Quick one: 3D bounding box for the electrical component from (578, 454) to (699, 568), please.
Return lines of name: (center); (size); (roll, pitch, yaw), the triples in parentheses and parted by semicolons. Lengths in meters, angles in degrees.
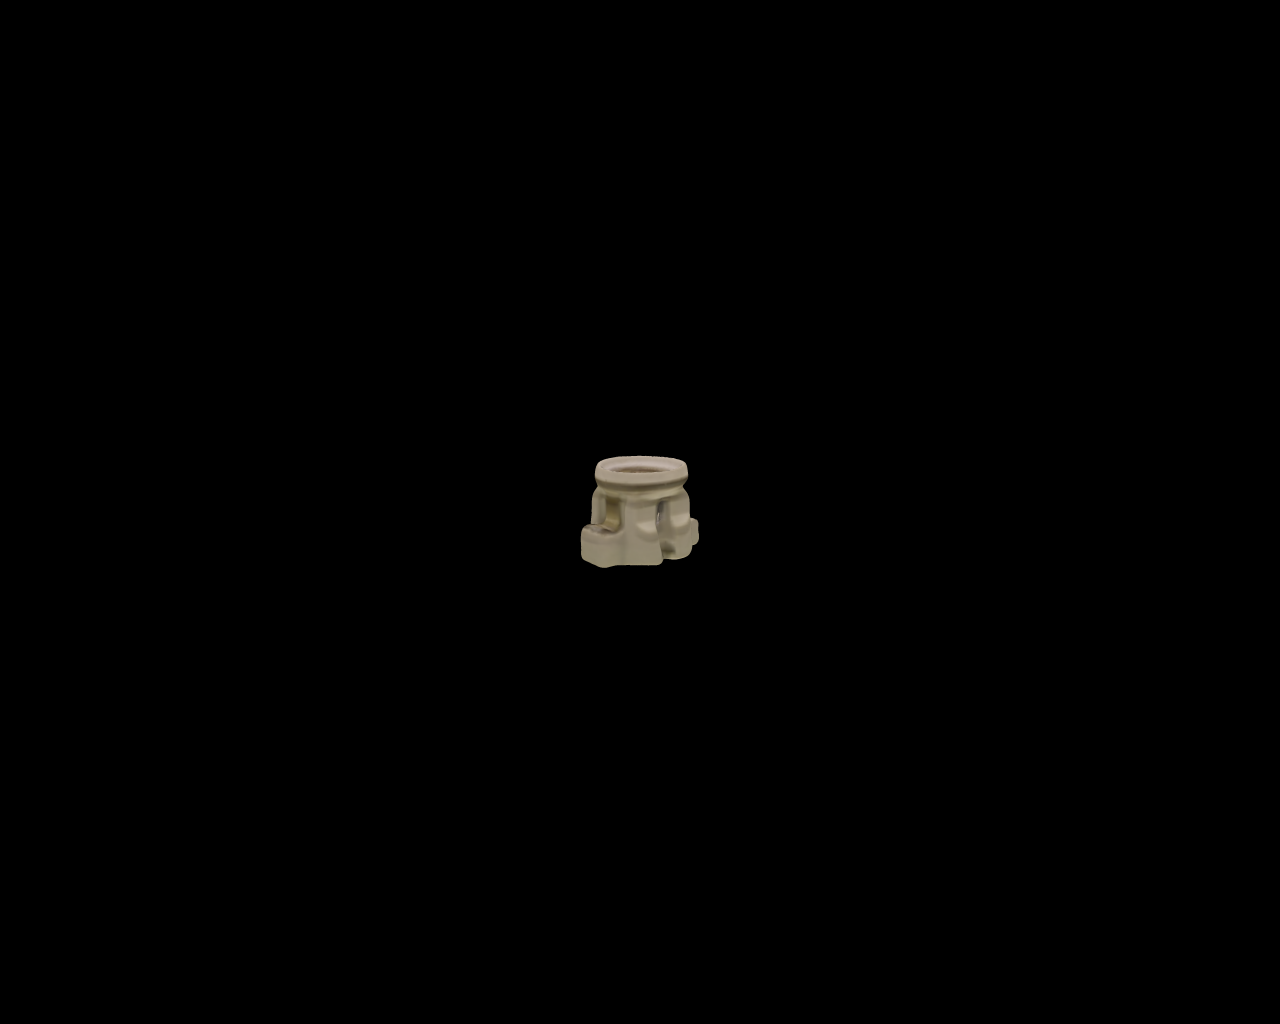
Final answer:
electrical component: (0.001, -0.003, 0.650); (0.078, 0.057, 0.058); (-11, 18, -37)
